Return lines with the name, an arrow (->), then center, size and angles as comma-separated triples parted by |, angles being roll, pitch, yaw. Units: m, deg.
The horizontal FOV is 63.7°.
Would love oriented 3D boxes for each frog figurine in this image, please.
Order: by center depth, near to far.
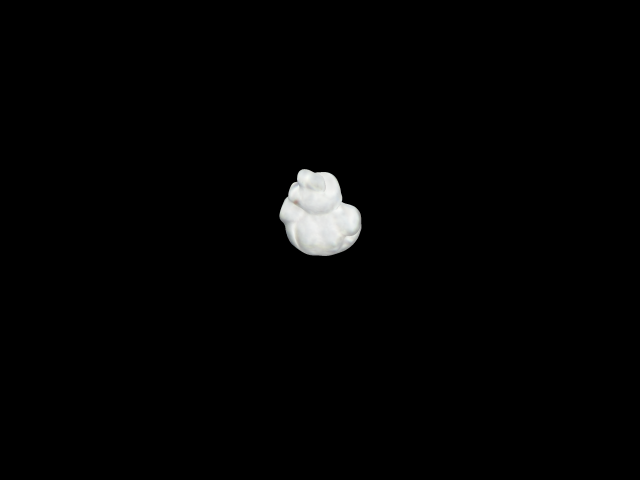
frog figurine -> 0.003, -0.043, 0.850 | 0.137, 0.124, 0.157 | 19, -18, 7
